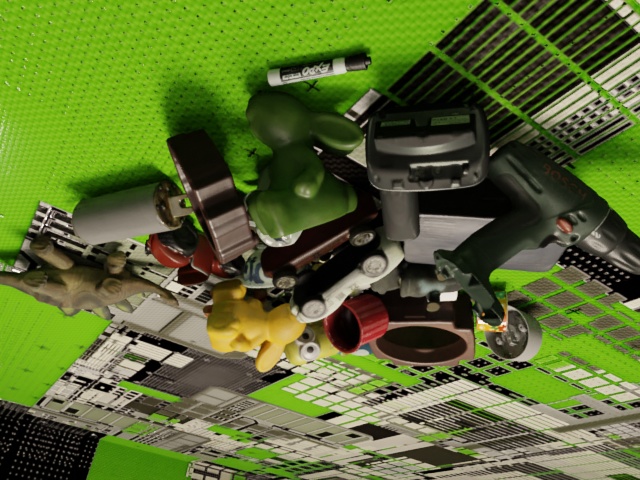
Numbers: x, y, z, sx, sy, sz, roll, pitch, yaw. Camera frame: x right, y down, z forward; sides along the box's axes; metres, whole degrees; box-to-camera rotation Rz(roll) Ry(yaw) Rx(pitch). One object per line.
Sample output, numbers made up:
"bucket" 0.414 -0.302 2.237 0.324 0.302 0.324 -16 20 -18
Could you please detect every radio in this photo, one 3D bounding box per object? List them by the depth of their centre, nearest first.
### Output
"radio" 0.233 -0.021 0.770 0.230 0.073 0.131 5 146 8

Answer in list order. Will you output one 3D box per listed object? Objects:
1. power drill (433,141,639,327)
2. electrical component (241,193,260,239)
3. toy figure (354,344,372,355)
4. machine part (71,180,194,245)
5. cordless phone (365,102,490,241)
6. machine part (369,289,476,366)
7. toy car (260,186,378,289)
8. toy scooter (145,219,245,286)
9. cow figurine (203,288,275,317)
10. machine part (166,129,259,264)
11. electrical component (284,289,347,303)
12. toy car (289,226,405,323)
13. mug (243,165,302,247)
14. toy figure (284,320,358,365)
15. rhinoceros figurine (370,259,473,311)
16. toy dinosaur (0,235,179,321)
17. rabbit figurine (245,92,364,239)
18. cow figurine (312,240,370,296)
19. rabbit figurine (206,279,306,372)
"power drill" 0.257 0.008 0.643 0.232 0.207 0.086 48 178 4
"electrical component" -0.113 -0.034 0.850 0.078 0.045 0.102 46 135 -3
"toy figure" 0.116 0.224 1.163 0.154 0.057 0.064 10 -176 -5
"machine part" -0.300 -0.042 0.844 0.243 0.079 0.079 -8 142 24
"cordless phone" 0.133 -0.071 0.660 0.147 0.089 0.184 -2 127 14
"machine part" 0.194 0.167 1.037 0.201 0.087 0.201 -4 142 16
"toy car" -0.002 -0.002 0.795 0.202 0.089 0.053 -30 144 17
"toy scooter" -0.235 0.031 0.942 0.135 0.075 0.183 -20 141 37
"cow figurine" -0.128 0.161 1.097 0.195 0.085 0.127 1 139 6
"machine part" -0.144 -0.059 0.715 0.056 0.179 0.179 -26 147 -14
"electrical component" -0.005 0.095 0.998 0.115 0.058 0.134 3 145 4
"toy car" 0.035 0.052 0.808 0.202 0.074 0.056 -38 127 17
"mug" -0.065 -0.045 0.764 0.110 0.107 0.080 -6 142 16
"toy figure" 0.014 0.200 1.075 0.180 0.082 0.089 -12 142 -32
"rhinoceros figurine" 0.173 0.053 0.858 0.190 0.112 0.073 -5 119 -14
"toy dinosaur" -0.497 0.087 1.052 0.472 0.105 0.198 10 149 6
"rabbit figurine" -0.025 -0.102 0.649 0.159 0.170 0.121 -18 -172 -5
"cow figurine" 0.034 0.024 0.878 0.167 0.068 0.098 31 134 -34
"rabbit figurine" -0.108 0.161 0.971 0.173 0.122 0.162 -5 122 -1
